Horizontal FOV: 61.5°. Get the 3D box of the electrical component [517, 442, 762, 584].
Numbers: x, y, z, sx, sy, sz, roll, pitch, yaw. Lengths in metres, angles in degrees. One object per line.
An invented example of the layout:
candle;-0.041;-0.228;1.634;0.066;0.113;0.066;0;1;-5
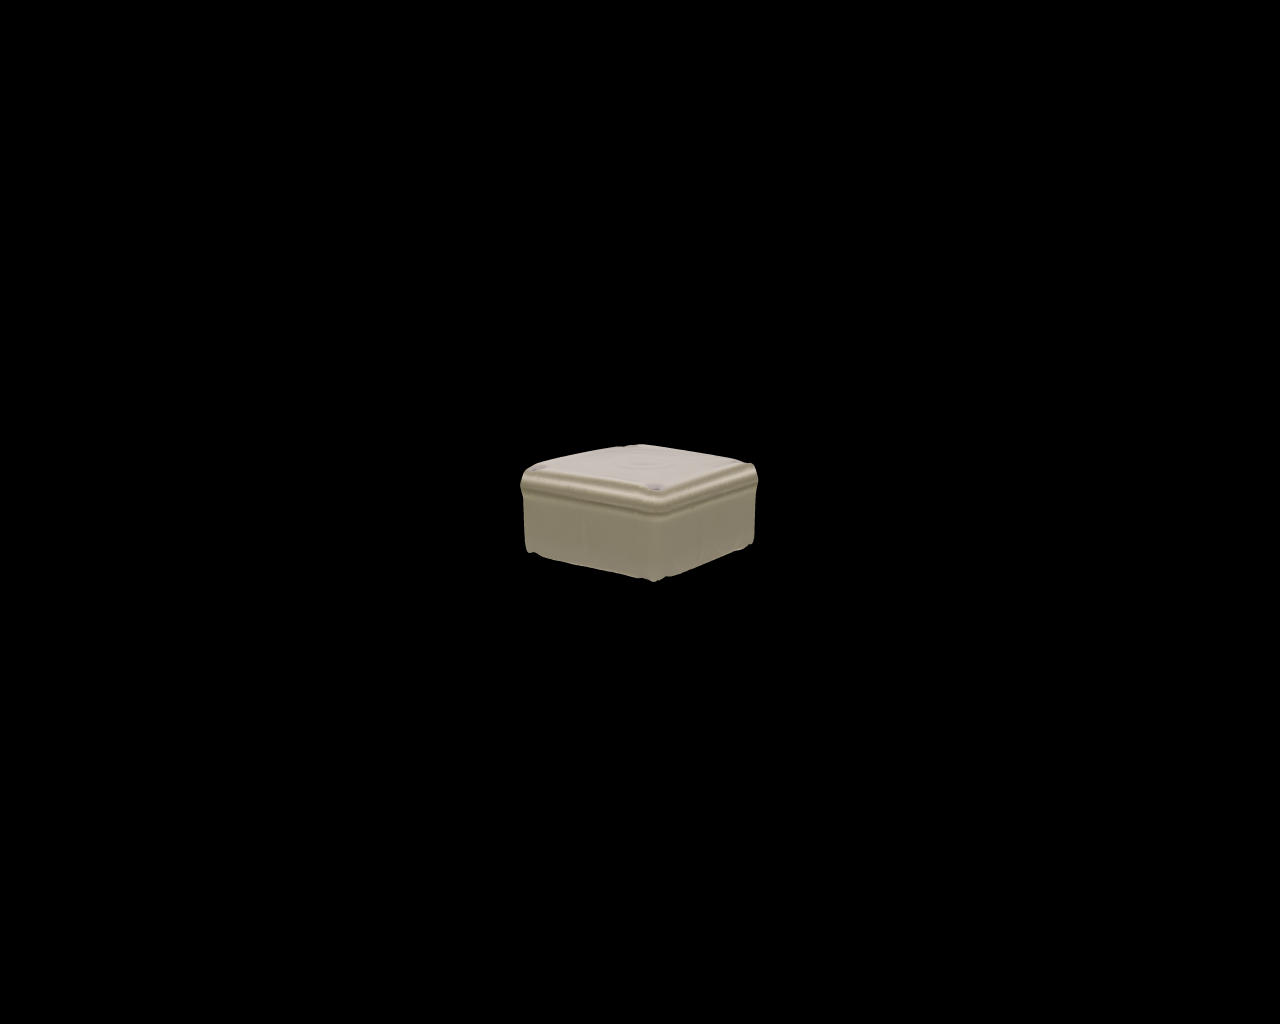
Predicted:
electrical component;0.001;-0.003;0.650;0.109;0.056;0.109;11;18;37
